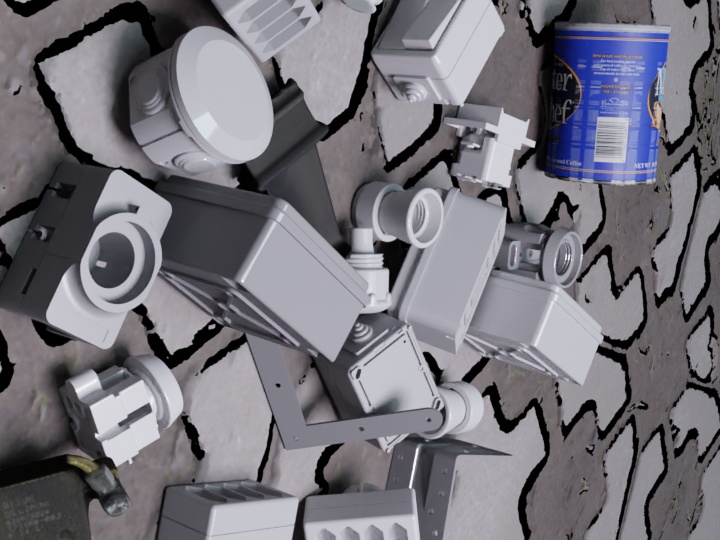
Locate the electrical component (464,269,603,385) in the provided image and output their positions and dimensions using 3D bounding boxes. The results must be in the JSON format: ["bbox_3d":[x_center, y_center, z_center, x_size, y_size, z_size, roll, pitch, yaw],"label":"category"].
[{"bbox_3d":[0.135,0.046,0.917,0.109,0.109,0.056,36,73,-49],"label":"electrical component"}]

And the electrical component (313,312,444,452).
[{"bbox_3d":[0.009,0.075,0.803,0.062,0.061,0.096,-37,121,-23],"label":"electrical component"}]

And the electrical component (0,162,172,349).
[{"bbox_3d":[-0.148,-0.008,0.592,0.050,0.056,0.089,37,70,-49],"label":"electrical component"}]

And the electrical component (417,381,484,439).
[{"bbox_3d":[0.073,0.117,0.909,0.055,0.045,0.045,0,99,-52],"label":"electrical component"}]

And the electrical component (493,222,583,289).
[{"bbox_3d":[0.166,-0.013,0.981,0.078,0.057,0.058,-6,104,-50],"label":"electrical component"}]

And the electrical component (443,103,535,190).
[{"bbox_3d":[0.106,-0.102,0.897,0.081,0.042,0.063,10,93,-51],"label":"electrical component"}]

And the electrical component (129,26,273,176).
[{"bbox_3d":[-0.092,-0.096,0.626,0.080,0.051,0.080,28,54,-47],"label":"electrical component"}]

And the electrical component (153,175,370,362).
[{"bbox_3d":[-0.067,-0.001,0.653,0.108,0.109,0.056,45,67,-46],"label":"electrical component"}]

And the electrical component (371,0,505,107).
[{"bbox_3d":[0.054,-0.168,0.799,0.096,0.062,0.061,-61,139,-21],"label":"electrical component"}]

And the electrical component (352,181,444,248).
[{"bbox_3d":[0.028,-0.042,0.803,0.045,0.055,0.045,-17,112,-48],"label":"electrical component"}]

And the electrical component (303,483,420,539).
[{"bbox_3d":[0.002,0.189,0.824,0.075,0.083,0.047,-87,171,-68],"label":"electrical component"}]

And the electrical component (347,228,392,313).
[{"bbox_3d":[0.000,0.000,0.789,0.048,0.048,0.062,-3,95,-51],"label":"electrical component"}]

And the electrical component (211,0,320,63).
[{"bbox_3d":[-0.070,-0.178,0.641,0.047,0.075,0.083,-36,168,4],"label":"electrical component"}]

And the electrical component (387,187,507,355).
[{"bbox_3d":[0.068,0.000,0.843,0.078,0.057,0.113,73,39,-71],"label":"electrical component"}]

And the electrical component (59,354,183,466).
[{"bbox_3d":[-0.139,0.080,0.636,0.055,0.048,0.066,-30,121,-35],"label":"electrical component"}]

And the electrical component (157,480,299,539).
[{"bbox_3d":[-0.091,0.185,0.720,0.083,0.047,0.075,9,92,-52],"label":"electrical component"}]
